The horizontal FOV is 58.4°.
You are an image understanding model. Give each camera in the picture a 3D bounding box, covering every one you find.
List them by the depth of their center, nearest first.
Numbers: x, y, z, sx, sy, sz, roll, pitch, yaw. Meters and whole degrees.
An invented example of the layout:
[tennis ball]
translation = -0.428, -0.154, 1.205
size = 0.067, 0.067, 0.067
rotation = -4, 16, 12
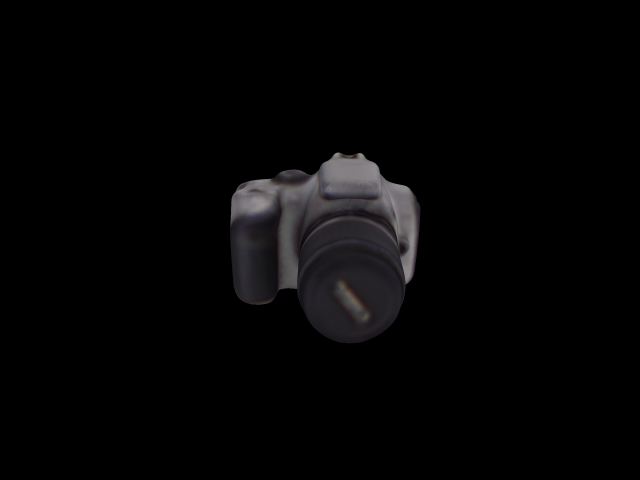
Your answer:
[camera]
translation = 0.004, 0.001, 0.400
size = 0.143, 0.101, 0.137
rotation = 0, 25, 0
